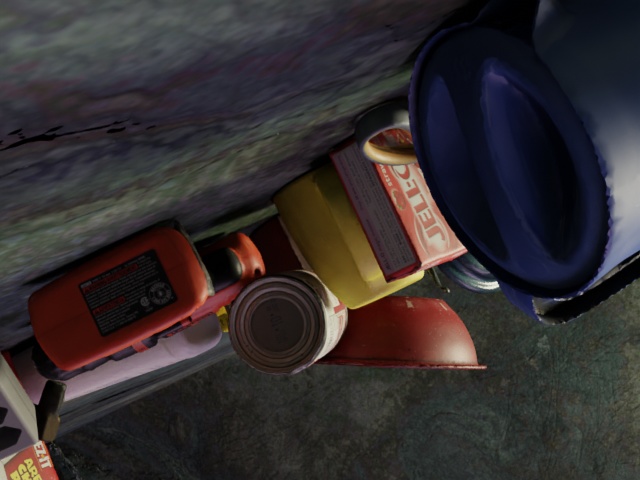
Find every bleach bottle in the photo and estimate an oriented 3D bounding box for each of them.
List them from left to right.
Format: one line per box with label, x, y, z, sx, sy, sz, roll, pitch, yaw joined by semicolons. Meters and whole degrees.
bleach bottle;-0.211;0.105;0.883;0.251;0.068;0.102;-24;174;14

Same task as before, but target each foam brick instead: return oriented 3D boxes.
foam brick;-0.005;0.001;0.836;0.078;0.053;0.051;-22;174;-34

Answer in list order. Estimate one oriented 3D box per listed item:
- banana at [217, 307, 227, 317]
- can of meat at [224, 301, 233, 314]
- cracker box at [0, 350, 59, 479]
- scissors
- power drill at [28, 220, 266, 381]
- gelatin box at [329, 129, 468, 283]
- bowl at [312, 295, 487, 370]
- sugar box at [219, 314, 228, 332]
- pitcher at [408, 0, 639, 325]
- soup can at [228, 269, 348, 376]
banana;-0.103;0.058;1.005;0.070;0.037;0.197;-33;176;18
can of meat;-0.055;0.050;0.909;0.057;0.084;0.102;-24;174;-9
cracker box;-0.276;0.177;0.740;0.072;0.164;0.213;-24;174;19
scissors;0.101;-0.066;0.645;0.201;0.016;0.096;2;149;-48
power drill;-0.130;0.046;0.713;0.184;0.057;0.187;-29;177;0
gelatin box;0.052;-0.024;0.658;0.030;0.089;0.073;-29;173;35
bowl;0.052;0.073;0.848;0.162;0.055;0.162;3;175;0
sugar box;-0.037;0.041;1.111;0.093;0.048;0.177;-21;169;-36
pitcher;0.175;-0.070;0.529;0.242;0.145;0.149;-26;172;-23
soup can;-0.020;0.055;0.736;0.068;0.068;0.102;-26;176;8
